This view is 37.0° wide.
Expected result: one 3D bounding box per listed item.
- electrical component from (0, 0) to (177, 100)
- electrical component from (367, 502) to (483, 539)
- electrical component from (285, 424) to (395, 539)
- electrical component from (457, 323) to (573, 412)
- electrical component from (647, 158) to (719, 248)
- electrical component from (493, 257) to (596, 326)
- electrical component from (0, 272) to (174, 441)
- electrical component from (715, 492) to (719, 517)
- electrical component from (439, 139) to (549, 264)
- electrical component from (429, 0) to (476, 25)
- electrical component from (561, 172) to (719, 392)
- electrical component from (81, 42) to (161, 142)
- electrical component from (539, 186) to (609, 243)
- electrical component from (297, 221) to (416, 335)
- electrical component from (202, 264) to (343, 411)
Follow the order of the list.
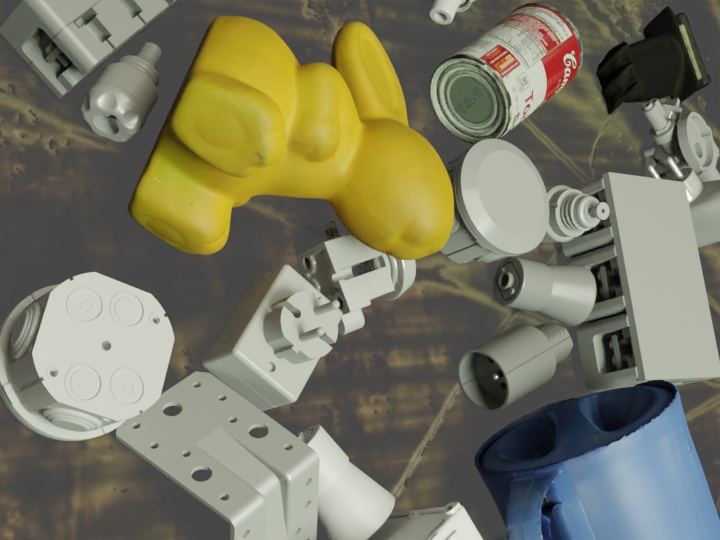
[{"bbox_3d":[-0.147,-0.146,0.588,0.055,0.050,0.089,49,52,-15],"label":"electrical component"},{"bbox_3d":[0.032,0.173,0.593,0.062,0.096,0.061,-36,98,-39],"label":"electrical component"},{"bbox_3d":[-0.017,0.120,0.609,0.065,0.044,0.044,50,53,-8],"label":"electrical component"},{"bbox_3d":[0.108,0.060,0.720,0.081,0.043,0.043,-23,90,-40],"label":"electrical component"},{"bbox_3d":[0.257,-0.054,0.848,0.079,0.077,0.044,52,52,-12],"label":"electrical component"},{"bbox_3d":[0.126,0.013,0.752,0.065,0.044,0.044,12,69,-29],"label":"electrical component"},{"bbox_3d":[-0.136,0.042,0.535,0.080,0.051,0.080,12,68,-34],"label":"electrical component"},{"bbox_3d":[0.304,0.223,0.814,0.099,0.048,0.099,45,54,-17],"label":"electrical component"},{"bbox_3d":[0.086,-0.044,0.732,0.080,0.051,0.080,13,68,-34],"label":"electrical component"},{"bbox_3d":[0.067,-0.206,0.775,0.048,0.048,0.062,32,66,-26],"label":"electrical component"},{"bbox_3d":[0.202,0.012,0.795,0.089,0.062,0.150,2,74,-37],"label":"electrical component"},{"bbox_3d":[-0.128,-0.102,0.599,0.035,0.035,0.061,37,54,-22],"label":"electrical component"},{"bbox_3d":[0.144,-0.040,0.761,0.040,0.078,0.040,0,90,-33],"label":"electrical component"},{"bbox_3d":[0.000,0.000,0.657,0.055,0.048,0.066,-19,88,-32],"label":"electrical component"},{"bbox_3d":[-0.038,0.034,0.596,0.047,0.077,0.065,42,55,-19],"label":"electrical component"}]
